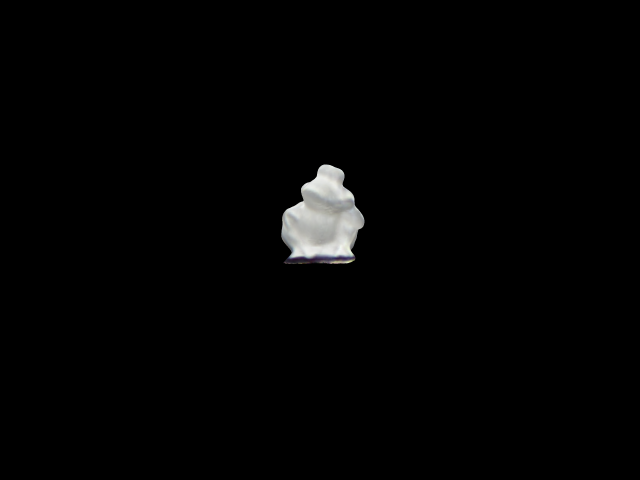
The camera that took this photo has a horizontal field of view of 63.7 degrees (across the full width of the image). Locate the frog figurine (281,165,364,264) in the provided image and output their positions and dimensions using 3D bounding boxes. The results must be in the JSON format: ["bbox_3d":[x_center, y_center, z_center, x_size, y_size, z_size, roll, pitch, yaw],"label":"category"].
[{"bbox_3d":[0.003,-0.043,0.850,0.137,0.159,0.123,1,1,24],"label":"frog figurine"}]
